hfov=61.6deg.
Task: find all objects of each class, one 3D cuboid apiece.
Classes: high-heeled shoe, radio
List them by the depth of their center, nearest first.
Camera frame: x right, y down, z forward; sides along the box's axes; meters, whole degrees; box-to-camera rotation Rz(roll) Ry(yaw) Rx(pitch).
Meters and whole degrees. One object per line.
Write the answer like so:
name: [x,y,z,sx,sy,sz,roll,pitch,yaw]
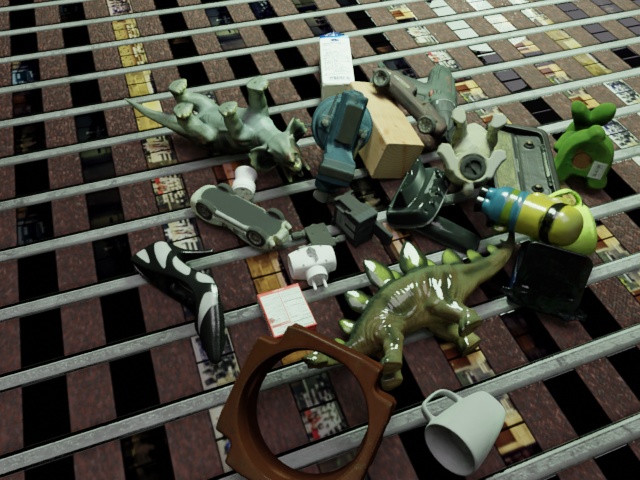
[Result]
high-heeled shoe: [-0.232,0.095,0.859,0.145,0.086,0.249,-10,48,-8]
radio: [0.400,-0.137,1.084,0.131,0.073,0.230,7,51,2]

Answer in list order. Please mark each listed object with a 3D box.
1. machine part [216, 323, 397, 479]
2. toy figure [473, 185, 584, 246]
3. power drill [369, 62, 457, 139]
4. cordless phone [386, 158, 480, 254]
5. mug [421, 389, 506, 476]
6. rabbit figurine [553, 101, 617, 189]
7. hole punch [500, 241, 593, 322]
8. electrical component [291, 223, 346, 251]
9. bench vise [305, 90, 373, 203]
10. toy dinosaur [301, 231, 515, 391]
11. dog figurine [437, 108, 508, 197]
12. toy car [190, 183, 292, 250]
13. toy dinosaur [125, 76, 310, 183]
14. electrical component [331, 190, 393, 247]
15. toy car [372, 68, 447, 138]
machine part: [-0.016,0.228,0.709,0.202,0.087,0.201,23,85,13]
toy figure: [0.355,-0.041,0.924,0.180,0.082,0.089,23,33,23]
power drill: [0.213,-0.330,1.228,0.207,0.085,0.232,11,51,11]
cordless phone: [0.231,-0.059,1.023,0.184,0.088,0.146,29,53,5]
mug: [0.202,0.257,0.759,0.107,0.080,0.110,-25,51,-36]
rabbit figurine: [0.543,-0.210,1.121,0.121,0.158,0.170,8,35,15]
hole punch: [0.386,0.068,0.919,0.142,0.092,0.115,18,93,8]
electrical component: [-0.002,-0.003,0.986,0.094,0.021,0.063,-15,53,-14]
bench vise: [0.036,-0.191,1.068,0.129,0.223,0.241,4,21,-6]
toy dinosaur: [0.173,0.093,0.869,0.471,0.105,0.199,-19,52,-22]
dog figurine: [0.291,-0.157,1.064,0.121,0.190,0.172,21,85,9]
toy car: [-0.147,-0.043,0.991,0.202,0.056,0.073,27,48,16]
toy dinosaur: [-0.188,-0.221,1.080,0.405,0.192,0.131,13,58,28]
electrical component: [0.075,-0.026,0.978,0.048,0.074,0.119,-29,61,-25]
toy car: [0.189,-0.292,1.118,0.202,0.053,0.089,50,34,11]
